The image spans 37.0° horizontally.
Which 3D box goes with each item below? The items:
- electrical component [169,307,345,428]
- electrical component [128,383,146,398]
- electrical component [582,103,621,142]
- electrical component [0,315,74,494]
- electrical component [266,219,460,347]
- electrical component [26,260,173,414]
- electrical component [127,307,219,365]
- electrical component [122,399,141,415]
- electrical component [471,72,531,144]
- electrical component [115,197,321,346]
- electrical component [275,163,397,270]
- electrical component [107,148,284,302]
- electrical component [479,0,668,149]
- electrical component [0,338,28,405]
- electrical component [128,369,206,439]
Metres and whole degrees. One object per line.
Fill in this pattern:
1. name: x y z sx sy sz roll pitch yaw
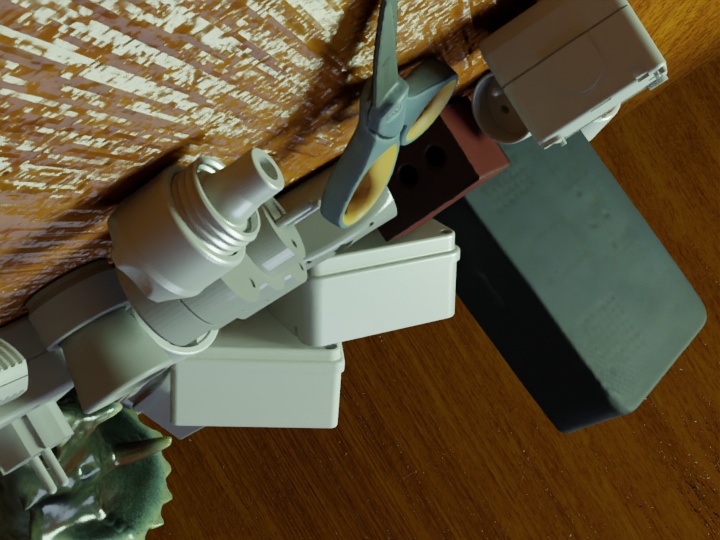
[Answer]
1. electrical component: -0.069 0.056 0.713 0.109 0.056 0.108 2 -159 -6
2. electrical component: -0.168 0.067 0.749 0.045 0.045 0.055 -31 178 -22
3. electrical component: 0.185 -0.138 0.898 0.055 0.055 0.047 -31 174 -20
4. electrical component: -0.161 0.071 0.507 0.047 0.076 0.066 -30 177 -39
5. electrical component: 0.000 0.000 0.697 0.113 0.057 0.078 -11 -155 -25
6. electrical component: -0.116 0.029 0.478 0.045 0.055 0.045 -31 178 -1
7. electrical component: -0.105 0.024 0.534 0.047 0.055 0.055 -29 180 37
8. electrical component: -0.198 0.096 0.885 0.074 0.052 0.138 -32 177 14
9. electrical component: 0.116 -0.113 0.629 0.077 0.043 0.079 -30 177 -45
10. electrical component: -0.050 -0.012 0.492 0.074 0.052 0.138 -32 179 12
11. electrical component: -0.024 -0.027 0.618 0.077 0.043 0.079 -31 178 -7
12. electrical component: -0.056 -0.019 0.381 0.062 0.043 0.043 -34 177 21
13. electrical component: 0.098 -0.097 0.489 0.062 0.061 0.096 -32 177 18
14. electrical component: -0.157 0.044 0.389 0.043 0.043 0.081 -32 178 25
15. electrical component: -0.118 0.067 0.828 0.108 0.056 0.109 -57 -170 -25
